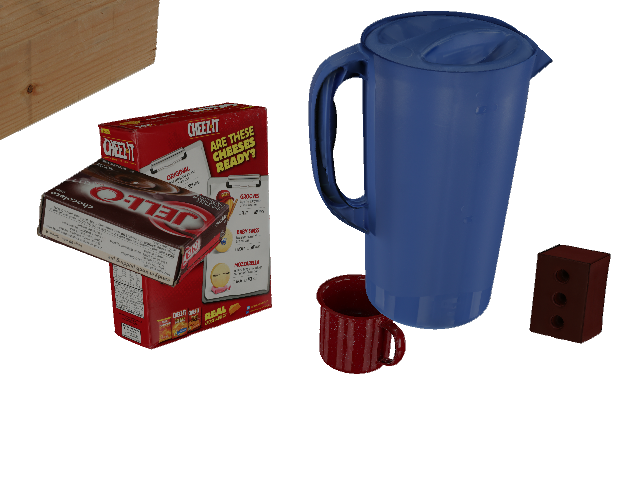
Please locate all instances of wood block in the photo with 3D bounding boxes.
[{"bbox_3d":[-0.241,-0.171,0.916,0.090,0.091,0.205,30,43,21],"label":"wood block"}]

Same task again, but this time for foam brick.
[{"bbox_3d":[0.229,0.048,0.979,0.053,0.078,0.051,12,18,33],"label":"foam brick"}]

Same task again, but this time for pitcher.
[{"bbox_3d":[0.084,-0.052,0.858,0.149,0.243,0.144,19,34,27],"label":"pitcher"}]

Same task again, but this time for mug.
[{"bbox_3d":[0.049,0.101,1.201,0.117,0.081,0.093,26,37,35],"label":"mug"}]

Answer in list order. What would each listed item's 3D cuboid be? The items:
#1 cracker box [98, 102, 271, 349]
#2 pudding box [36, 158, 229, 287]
[{"bbox_3d":[-0.130,-0.019,1.055,0.072,0.214,0.163,13,21,42],"label":"cracker box"},{"bbox_3d":[-0.135,-0.015,0.780,0.113,0.039,0.090,18,24,10],"label":"pudding box"}]
